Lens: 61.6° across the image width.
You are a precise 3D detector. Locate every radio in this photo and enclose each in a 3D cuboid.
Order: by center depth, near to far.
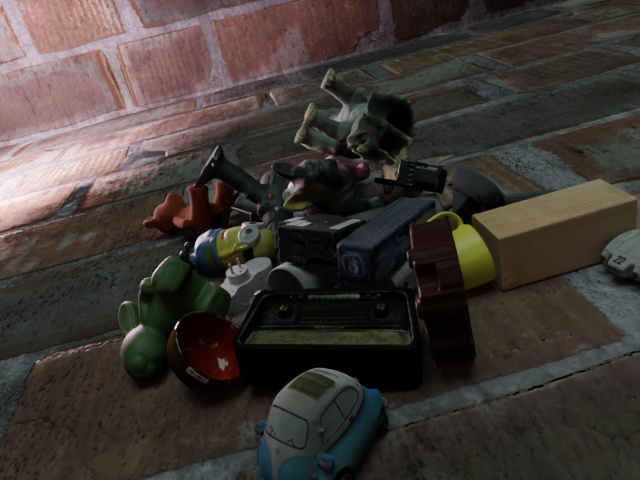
[{"bbox_3d":[0.015,0.123,0.698,0.230,0.073,0.131,-1,30,11],"label":"radio"}]

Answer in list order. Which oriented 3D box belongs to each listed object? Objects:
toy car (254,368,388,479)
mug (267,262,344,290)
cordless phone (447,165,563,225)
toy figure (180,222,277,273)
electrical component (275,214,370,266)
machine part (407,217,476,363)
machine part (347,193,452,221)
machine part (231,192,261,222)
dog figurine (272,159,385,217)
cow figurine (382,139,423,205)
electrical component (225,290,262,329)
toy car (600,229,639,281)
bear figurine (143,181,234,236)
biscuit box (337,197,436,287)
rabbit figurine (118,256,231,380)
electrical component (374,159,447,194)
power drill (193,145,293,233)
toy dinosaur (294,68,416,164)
[{"bbox_3d":[0.000,0.191,0.565,0.109,0.102,0.162,12,39,40],"label":"toy car"},{"bbox_3d":[-0.011,0.061,0.842,0.110,0.080,0.107,2,24,37],"label":"mug"},{"bbox_3d":[0.307,-0.066,0.854,0.184,0.146,0.089,-7,61,22],"label":"cordless phone"},{"bbox_3d":[-0.166,0.017,0.997,0.180,0.089,0.082,-15,54,19],"label":"toy figure"},{"bbox_3d":[-0.002,-0.003,0.833,0.134,0.058,0.115,6,14,35],"label":"electrical component"},{"bbox_3d":[0.150,0.064,0.667,0.056,0.179,0.179,-11,27,13],"label":"machine part"},{"bbox_3d":[0.129,-0.025,0.937,0.243,0.079,0.079,-15,27,-2],"label":"machine part"},{"bbox_3d":[-0.149,-0.066,1.183,0.139,0.039,0.084,23,48,34],"label":"machine part"},{"bbox_3d":[-0.005,-0.081,0.951,0.219,0.108,0.191,-1,-19,-45],"label":"dog figurine"},{"bbox_3d":[0.156,-0.136,1.082,0.086,0.127,0.195,-8,30,4],"label":"cow figurine"},{"bbox_3d":[-0.112,0.116,0.820,0.078,0.045,0.102,12,37,38],"label":"electrical component"},{"bbox_3d":[0.485,0.003,0.739,0.202,0.056,0.074,-20,28,-12],"label":"toy car"},{"bbox_3d":[-0.291,-0.071,1.177,0.196,0.131,0.120,13,17,34],"label":"bear figurine"},{"bbox_3d":[0.104,-0.003,0.802,0.063,0.059,0.203,11,28,36],"label":"biscuit box"},{"bbox_3d":[-0.244,0.119,0.796,0.159,0.121,0.170,0,55,50],"label":"rabbit figurine"},{"bbox_3d":[0.161,-0.114,0.953,0.119,0.047,0.075,13,3,23],"label":"electrical component"},{"bbox_3d":[-0.143,-0.093,1.078,0.207,0.086,0.232,25,32,-15],"label":"power drill"},{"bbox_3d":[0.061,-0.207,1.034,0.192,0.131,0.405,27,-1,-7],"label":"toy dinosaur"}]
